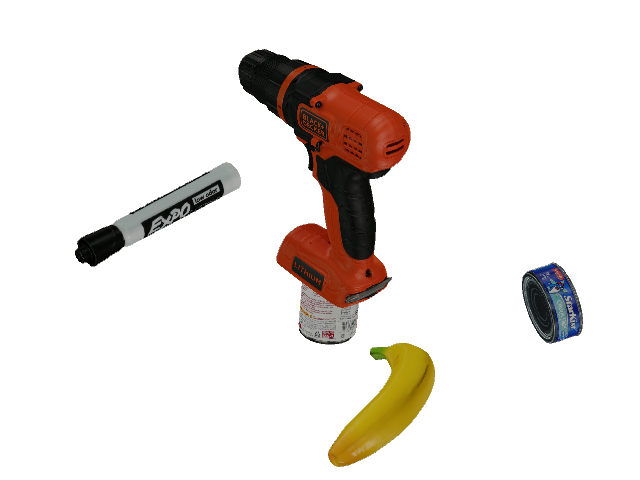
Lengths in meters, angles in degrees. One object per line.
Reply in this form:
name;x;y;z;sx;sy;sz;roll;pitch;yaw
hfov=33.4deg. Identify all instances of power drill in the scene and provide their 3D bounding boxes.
power drill;-0.003;-0.052;0.875;0.057;0.188;0.185;-25;41;-29

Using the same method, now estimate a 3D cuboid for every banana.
banana;0.060;0.131;0.897;0.070;0.037;0.197;-28;9;21

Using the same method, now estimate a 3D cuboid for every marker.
marker;-0.100;-0.017;0.660;0.120;0.020;0.020;-31;19;-35

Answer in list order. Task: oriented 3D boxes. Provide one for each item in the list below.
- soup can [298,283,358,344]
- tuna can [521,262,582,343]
soup can;0.012;0.058;1.207;0.068;0.102;0.068;4;26;-2
tuna can;0.256;0.070;1.186;0.033;0.086;0.086;-17;2;-8
